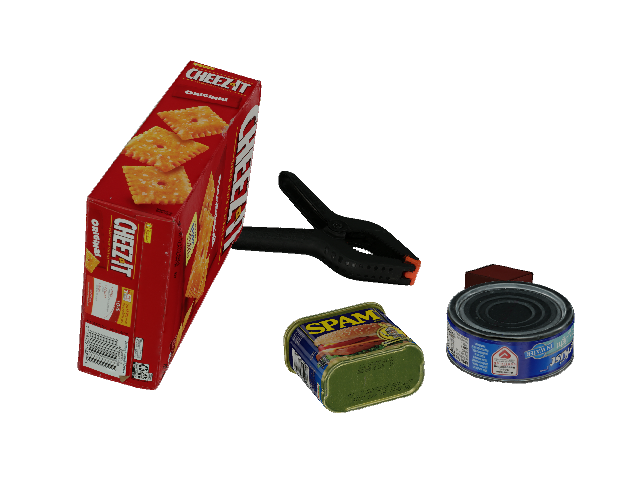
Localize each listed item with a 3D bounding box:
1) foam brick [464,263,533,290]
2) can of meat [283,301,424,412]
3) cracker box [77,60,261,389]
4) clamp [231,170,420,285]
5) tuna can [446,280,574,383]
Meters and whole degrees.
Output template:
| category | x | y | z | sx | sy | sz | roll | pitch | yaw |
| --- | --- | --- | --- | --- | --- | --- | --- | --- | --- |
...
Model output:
| category | x | y | z | sx | sy | sz | roll | pitch | yaw |
| --- | --- | --- | --- | --- | --- | --- | --- | --- | --- |
| foam brick | 0.183 | 0.069 | 1.106 | 0.053 | 0.078 | 0.051 | 12 | 19 | 42 |
| can of meat | 0.030 | 0.103 | 0.937 | 0.102 | 0.057 | 0.084 | -12 | 26 | -21 |
| cracker box | -0.112 | -0.016 | 0.823 | 0.072 | 0.164 | 0.213 | 16 | 37 | 5 |
| clamp | 0.006 | 0.000 | 1.176 | 0.210 | 0.036 | 0.164 | 27 | 37 | 16 |
| tuna can | 0.127 | 0.060 | 0.717 | 0.086 | 0.034 | 0.086 | -3 | 24 | 1 |
